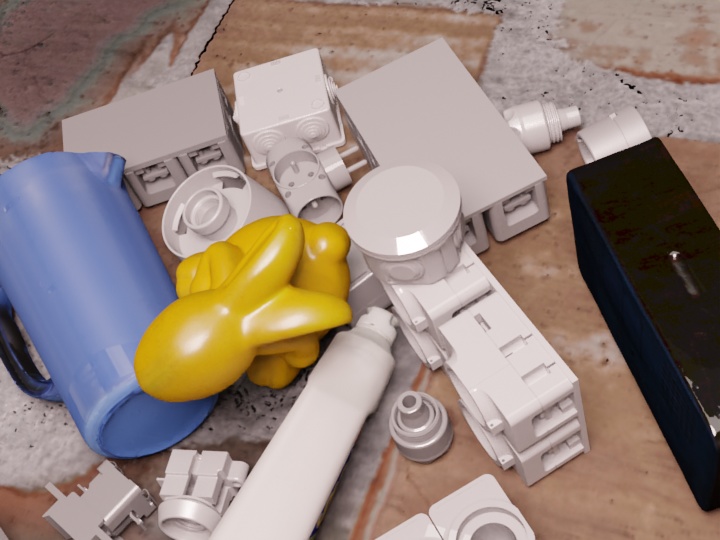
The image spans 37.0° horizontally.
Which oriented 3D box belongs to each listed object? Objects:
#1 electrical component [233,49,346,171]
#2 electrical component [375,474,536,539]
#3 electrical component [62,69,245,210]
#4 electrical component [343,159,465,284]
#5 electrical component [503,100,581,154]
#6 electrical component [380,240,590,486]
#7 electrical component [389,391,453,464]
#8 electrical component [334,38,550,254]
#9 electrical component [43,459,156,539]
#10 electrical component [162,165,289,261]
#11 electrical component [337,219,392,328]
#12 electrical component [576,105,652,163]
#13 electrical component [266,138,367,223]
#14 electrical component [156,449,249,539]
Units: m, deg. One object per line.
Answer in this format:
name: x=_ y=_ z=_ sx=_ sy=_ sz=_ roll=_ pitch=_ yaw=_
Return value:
electrical component: x=-0.066 y=-0.148 z=0.982 sx=0.100 sy=0.048 sz=0.099 roll=-16 pitch=53 yaw=6
electrical component: x=0.046 y=0.210 z=0.689 sx=0.150 sy=0.061 sz=0.089 roll=-30 pitch=53 yaw=-5
electrical component: x=-0.188 y=-0.110 z=0.983 sx=0.150 sy=0.061 sz=0.089 roll=-18 pitch=53 yaw=4
electrical component: x=0.032 y=-0.032 z=0.735 sx=0.080 sy=0.051 sz=0.080 roll=-8 pitch=54 yaw=12
electrical component: x=0.153 y=-0.121 z=0.901 sx=0.062 sy=0.043 sz=0.043 roll=-14 pitch=53 yaw=5
electrical component: x=0.079 y=0.052 z=0.763 sx=0.060 sy=0.105 sz=0.186 roll=-31 pitch=53 yaw=-6
electrical component: x=0.041 y=0.107 z=0.762 sx=0.043 sy=0.062 sz=0.043 roll=-8 pitch=54 yaw=11
electrical component: x=0.067 y=-0.097 z=0.898 sx=0.105 sy=0.060 sz=0.186 roll=-27 pitch=53 yaw=-3
electrical component: x=-0.190 y=0.179 z=0.795 sx=0.081 sy=0.042 sz=0.064 roll=31 pitch=65 yaw=31
electrical component: x=-0.118 y=-0.040 z=0.927 sx=0.099 sy=0.064 sz=0.099 roll=-13 pitch=59 yaw=23
electrical component: x=0.000 y=0.000 z=0.855 sx=0.096 sy=0.061 sz=0.061 roll=-37 pitch=54 yaw=0
electrical component: x=0.205 y=-0.097 z=0.862 sx=0.047 sy=0.055 sz=0.055 roll=-24 pitch=53 yaw=4
electrical component: x=-0.033 y=-0.082 z=0.927 sx=0.079 sy=0.044 sz=0.077 roll=-28 pitch=53 yaw=-1
electrical component: x=-0.118 y=0.165 z=0.781 sx=0.066 sy=0.048 sz=0.055 roll=0 pitch=48 yaw=16
